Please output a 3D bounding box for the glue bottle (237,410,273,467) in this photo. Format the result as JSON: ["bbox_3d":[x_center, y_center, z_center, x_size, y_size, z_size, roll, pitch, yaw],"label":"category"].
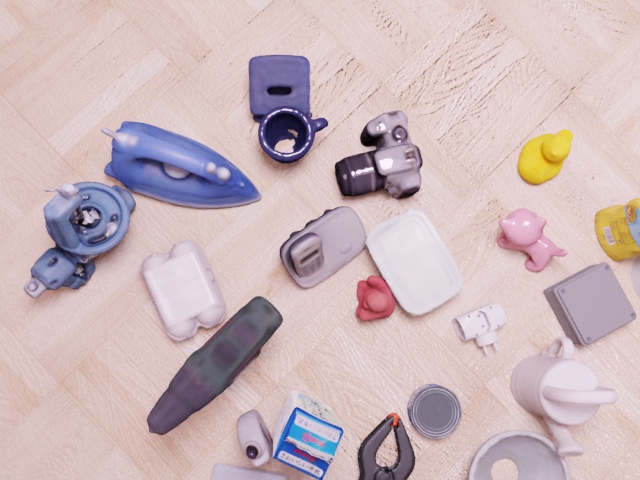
[{"bbox_3d":[-0.098,0.304,0.858,0.037,0.173,0.078,-30,85,-7],"label":"glue bottle"}]

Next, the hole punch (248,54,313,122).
[{"bbox_3d":[-0.066,-0.254,0.972,0.108,0.091,0.101,-2,83,-4],"label":"hole punch"}]

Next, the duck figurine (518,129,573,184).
[{"bbox_3d":[0.398,-0.149,0.995,0.077,0.086,0.104,40,82,2],"label":"duck figurine"}]

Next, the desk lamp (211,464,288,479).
[{"bbox_3d":[-0.075,0.418,0.825,0.203,0.213,0.118,11,82,-2],"label":"desk lamp"}]

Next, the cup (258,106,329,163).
[{"bbox_3d":[-0.045,-0.171,0.961,0.118,0.095,0.092,-20,84,-6],"label":"cup"}]

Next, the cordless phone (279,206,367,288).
[{"bbox_3d":[0.008,0.003,0.897,0.147,0.185,0.094,-38,86,-8],"label":"cordless phone"}]

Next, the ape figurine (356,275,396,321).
[{"bbox_3d":[0.091,0.099,0.938,0.076,0.092,0.078,38,82,2],"label":"ape figurine"}]

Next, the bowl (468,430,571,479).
[{"bbox_3d":[0.311,0.387,0.926,0.167,0.074,0.167,1,83,-4],"label":"bowl"}]

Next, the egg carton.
[{"bbox_3d":[-0.220,0.080,0.929,0.107,0.069,0.150,-26,85,-7],"label":"egg carton"}]

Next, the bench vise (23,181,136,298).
[{"bbox_3d":[-0.364,-0.002,0.854,0.121,0.219,0.207,18,82,-1],"label":"bench vise"}]

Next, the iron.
[{"bbox_3d":[-0.219,-0.121,0.919,0.258,0.141,0.119,17,82,-2],"label":"iron"}]

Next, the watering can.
[{"bbox_3d":[0.384,0.243,0.890,0.101,0.194,0.173,-18,84,-6],"label":"watering can"}]

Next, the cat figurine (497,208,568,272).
[{"bbox_3d":[0.354,-0.007,0.958,0.128,0.117,0.067,36,82,1],"label":"cat figurine"}]

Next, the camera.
[{"bbox_3d":[0.093,-0.136,0.964,0.137,0.100,0.143,-14,84,-6],"label":"camera"}]

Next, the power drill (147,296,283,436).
[{"bbox_3d":[-0.148,0.182,0.852,0.075,0.208,0.230,42,82,2],"label":"power drill"}]
